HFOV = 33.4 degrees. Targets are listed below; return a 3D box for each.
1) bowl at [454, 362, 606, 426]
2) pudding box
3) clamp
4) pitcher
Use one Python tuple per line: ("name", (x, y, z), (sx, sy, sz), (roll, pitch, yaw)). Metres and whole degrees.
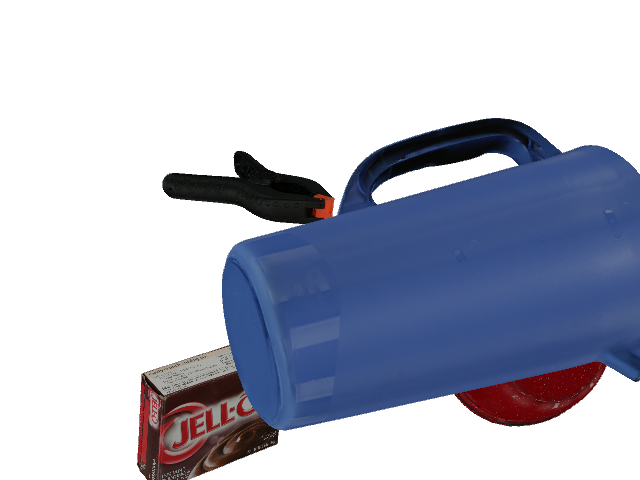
("bowl", (0.181, 0.082, 0.878), (0.162, 0.162, 0.055), (0, 7, -16))
("pudding box", (-0.082, 0.128, 0.807), (0.113, 0.090, 0.039), (-17, 40, -36))
("clamp", (-0.067, -0.047, 1.035), (0.120, 0.039, 0.172), (-25, 33, -38))
("pitcher", (0.067, 0.021, 0.630), (0.242, 0.145, 0.149), (-12, 20, -18))
